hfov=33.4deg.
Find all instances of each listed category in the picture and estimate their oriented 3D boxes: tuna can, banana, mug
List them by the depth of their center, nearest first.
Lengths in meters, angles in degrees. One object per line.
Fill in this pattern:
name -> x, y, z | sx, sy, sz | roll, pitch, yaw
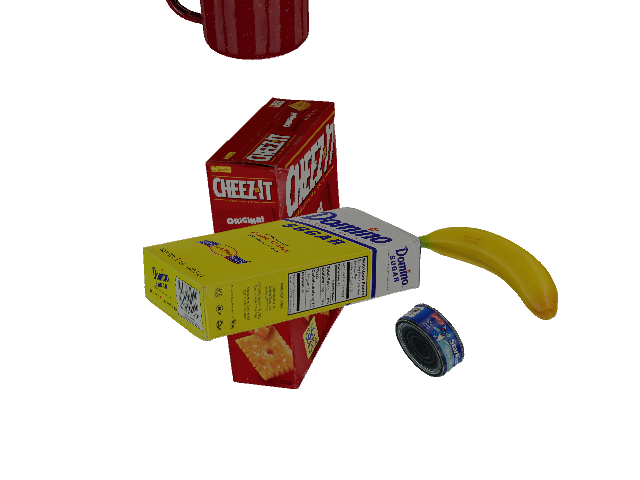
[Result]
mug -> -0.062, -0.188, 0.801 | 0.117, 0.081, 0.093 | 2, 36, 5
banana -> 0.172, 0.026, 1.048 | 0.069, 0.037, 0.198 | -37, 37, -22
tuna can -> 0.129, 0.120, 1.270 | 0.033, 0.086, 0.086 | -35, 15, -24

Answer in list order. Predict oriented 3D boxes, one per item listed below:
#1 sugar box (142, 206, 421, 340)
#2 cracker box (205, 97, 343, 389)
sugar box -> -0.026, 0.018, 0.752 | 0.175, 0.048, 0.093 | -15, 25, -31
cracker box -> -0.032, -0.001, 0.959 | 0.072, 0.214, 0.164 | 5, 28, 16
